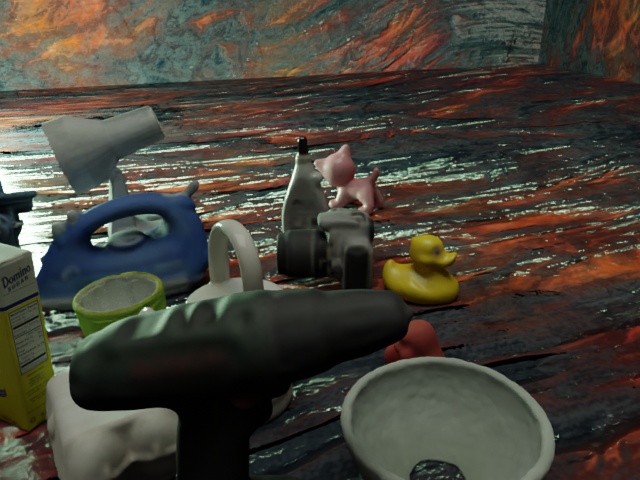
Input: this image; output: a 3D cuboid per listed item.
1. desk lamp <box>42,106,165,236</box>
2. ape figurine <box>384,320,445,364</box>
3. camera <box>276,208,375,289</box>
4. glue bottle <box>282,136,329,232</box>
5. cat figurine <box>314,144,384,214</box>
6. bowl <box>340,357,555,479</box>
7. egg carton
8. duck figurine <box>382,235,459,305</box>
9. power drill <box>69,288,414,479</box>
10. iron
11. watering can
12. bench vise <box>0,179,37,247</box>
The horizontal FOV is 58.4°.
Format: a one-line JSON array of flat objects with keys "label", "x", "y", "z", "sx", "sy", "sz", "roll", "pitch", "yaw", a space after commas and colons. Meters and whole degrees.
[{"label": "desk lamp", "x": -0.328, "y": -0.107, "z": 0.942, "sx": 0.204, "sy": 0.214, "sz": 0.117, "roll": -11, "pitch": 26, "yaw": -21}, {"label": "ape figurine", "x": 0.095, "y": 0.120, "z": 0.571, "sx": 0.076, "sy": 0.092, "sz": 0.078, "roll": 2, "pitch": 24, "yaw": 7}, {"label": "camera", "x": 0.008, "y": 0.003, "z": 0.825, "sx": 0.137, "sy": 0.101, "sz": 0.143, "roll": -1, "pitch": 24, "yaw": 0}, {"label": "glue bottle", "x": -0.024, "y": -0.082, "z": 0.927, "sx": 0.078, "sy": 0.173, "sz": 0.037, "roll": 2, "pitch": 24, "yaw": 7}, {"label": "cat figurine", "x": 0.055, "y": -0.118, "z": 1.074, "sx": 0.127, "sy": 0.118, "sz": 0.067, "roll": 13, "pitch": 27, "yaw": 27}, {"label": "bowl", "x": 0.101, "y": 0.173, "z": 0.473, "sx": 0.167, "sy": 0.075, "sz": 0.167, "roll": 0, "pitch": 24, "yaw": 0}, {"label": "egg carton", "x": -0.185, "y": 0.161, "z": 0.513, "sx": 0.107, "sy": 0.069, "sz": 0.149, "roll": -15, "pitch": 28, "yaw": -29}, {"label": "duck figurine", "x": 0.137, "y": 0.033, "z": 0.772, "sx": 0.104, "sy": 0.086, "sz": 0.078, "roll": 7, "pitch": 25, "yaw": 17}, {"label": "power drill", "x": -0.053, "y": 0.128, "z": 0.413, "sx": 0.229, "sy": 0.208, "sz": 0.075, "roll": 0, "pitch": 24, "yaw": 1}, {"label": "iron", "x": -0.271, "y": 0.003, "z": 0.780, "sx": 0.259, "sy": 0.141, "sz": 0.118, "roll": -13, "pitch": 27, "yaw": -25}, {"label": "watering can", "x": -0.085, "y": 0.077, "z": 0.547, "sx": 0.100, "sy": 0.194, "sz": 0.173, "roll": 18, "pitch": 30, "yaw": 35}, {"label": "bench vise", "x": -0.479, "y": -0.069, "z": 0.850, "sx": 0.122, "sy": 0.220, "sz": 0.206, "roll": -21, "pitch": 31, "yaw": -37}]
